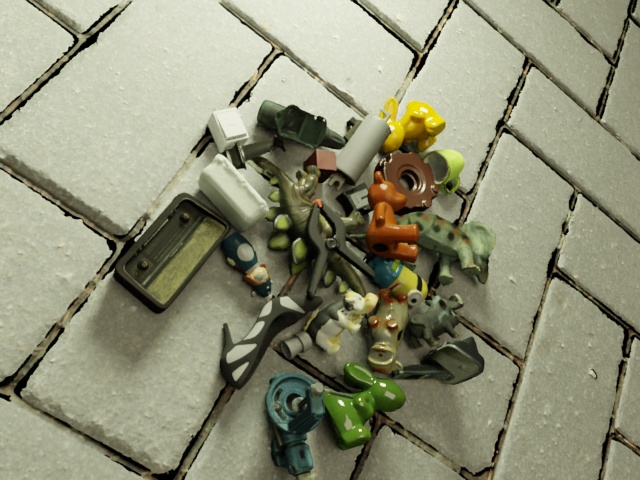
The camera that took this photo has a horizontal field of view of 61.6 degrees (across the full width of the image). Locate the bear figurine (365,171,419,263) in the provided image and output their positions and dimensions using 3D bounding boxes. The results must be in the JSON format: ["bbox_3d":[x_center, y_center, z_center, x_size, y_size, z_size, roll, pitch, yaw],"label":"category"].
[{"bbox_3d":[0.168,-0.057,1.240,0.132,0.120,0.196,6,54,11],"label":"bear figurine"}]

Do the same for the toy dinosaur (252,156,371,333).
[{"bbox_3d":[-0.003,-0.004,1.228,0.471,0.105,0.198,48,67,-5],"label":"toy dinosaur"}]

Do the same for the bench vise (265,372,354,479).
[{"bbox_3d":[-0.039,0.343,1.019,0.129,0.240,0.224,9,53,-19],"label":"bench vise"}]

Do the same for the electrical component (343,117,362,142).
[{"bbox_3d":[0.105,-0.271,1.400,0.102,0.045,0.078,41,89,-6],"label":"electrical component"}]

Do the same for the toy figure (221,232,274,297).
[{"bbox_3d":[-0.153,0.056,1.156,0.064,0.058,0.154,-36,93,-2],"label":"toy figure"}]

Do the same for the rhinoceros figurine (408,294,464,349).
[{"bbox_3d":[0.282,0.192,1.305,0.190,0.073,0.112,-19,85,-39],"label":"rhinoceros figurine"}]

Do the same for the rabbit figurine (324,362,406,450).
[{"bbox_3d":[0.092,0.344,1.144,0.170,0.121,0.159,-22,61,-15],"label":"rabbit figurine"}]

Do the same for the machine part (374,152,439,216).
[{"bbox_3d":[0.227,-0.149,1.409,0.179,0.056,0.179,8,69,-22],"label":"machine part"}]

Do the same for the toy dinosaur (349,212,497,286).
[{"bbox_3d":[0.284,-0.005,1.359,0.405,0.131,0.192,24,48,-7],"label":"toy dinosaur"}]

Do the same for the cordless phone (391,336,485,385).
[{"bbox_3d":[0.265,0.282,1.229,0.184,0.146,0.089,1,62,-25],"label":"cordless phone"}]

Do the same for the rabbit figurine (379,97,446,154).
[{"bbox_3d":[0.222,-0.300,1.428,0.173,0.122,0.162,-32,86,-14],"label":"rabbit figurine"}]

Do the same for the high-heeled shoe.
[{"bbox_3d":[-0.090,0.204,1.107,0.249,0.086,0.145,-17,61,-12],"label":"high-heeled shoe"}]

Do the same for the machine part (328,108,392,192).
[{"bbox_3d":[0.102,-0.222,1.332,0.079,0.079,0.243,37,80,-10],"label":"machine part"}]

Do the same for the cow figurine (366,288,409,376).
[{"bbox_3d":[0.151,0.218,1.217,0.195,0.086,0.127,-63,147,-48],"label":"cow figurine"}]

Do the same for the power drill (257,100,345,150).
[{"bbox_3d":[-0.032,-0.261,1.247,0.232,0.207,0.086,21,105,-10],"label":"power drill"}]

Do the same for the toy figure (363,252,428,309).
[{"bbox_3d":[0.183,0.089,1.293,0.180,0.082,0.089,41,63,-5],"label":"toy figure"}]

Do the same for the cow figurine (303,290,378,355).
[{"bbox_3d":[0.045,0.162,1.166,0.098,0.068,0.167,41,100,-1],"label":"cow figurine"}]

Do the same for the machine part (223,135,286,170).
[{"bbox_3d":[-0.148,-0.196,1.195,0.139,0.039,0.084,-18,46,0],"label":"machine part"}]

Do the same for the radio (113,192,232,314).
[{"bbox_3d":[-0.298,0.021,1.085,0.131,0.073,0.229,40,60,-9],"label":"radio"}]

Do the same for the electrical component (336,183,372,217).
[{"bbox_3d":[0.107,-0.099,1.339,0.119,0.048,0.075,-21,83,-28],"label":"electrical component"}]
